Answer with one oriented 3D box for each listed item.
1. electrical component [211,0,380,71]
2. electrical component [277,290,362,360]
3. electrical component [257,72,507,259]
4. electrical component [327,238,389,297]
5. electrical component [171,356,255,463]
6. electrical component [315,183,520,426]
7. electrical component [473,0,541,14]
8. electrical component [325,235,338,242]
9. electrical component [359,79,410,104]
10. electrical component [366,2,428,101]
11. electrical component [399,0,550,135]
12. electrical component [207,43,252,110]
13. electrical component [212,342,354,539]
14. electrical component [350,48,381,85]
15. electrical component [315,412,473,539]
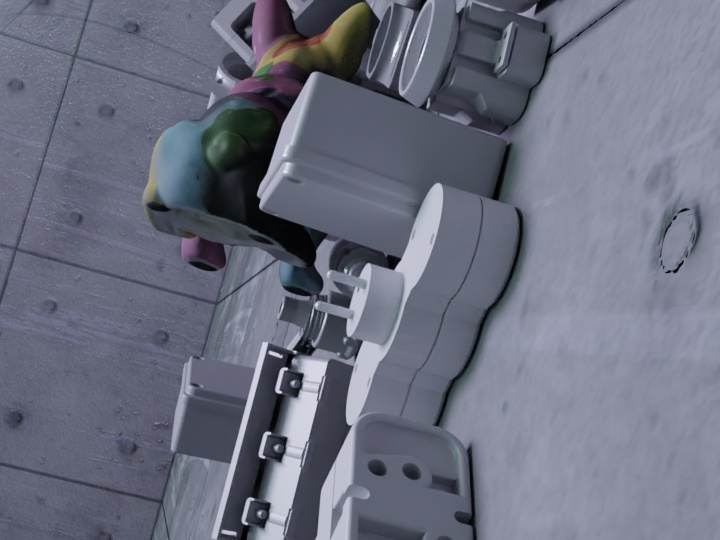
[{"bbox_3d":[-0.047,-0.209,0.936,0.105,0.060,0.186,-45,-14,6],"label":"electrical component"},{"bbox_3d":[-0.027,0.035,0.765,0.048,0.062,0.048,-164,90,-80],"label":"electrical component"},{"bbox_3d":[0.008,-0.050,0.576,0.109,0.109,0.056,150,137,-76],"label":"electrical component"},{"bbox_3d":[0.000,0.000,0.735,0.078,0.040,0.040,-119,45,-76],"label":"electrical component"},{"bbox_3d":[-0.096,0.119,0.885,0.108,0.109,0.056,-130,54,-78],"label":"electrical component"},{"bbox_3d":[0.016,0.019,0.520,0.052,0.074,0.138,-90,18,-57],"label":"electrical component"},{"bbox_3d":[0.051,-0.183,0.533,0.057,0.113,0.078,-177,102,-83],"label":"electrical component"},{"bbox_3d":[-0.033,-0.065,0.955,0.061,0.062,0.096,150,135,-75],"label":"electrical component"},{"bbox_3d":[0.007,-0.093,0.821,0.076,0.047,0.065,125,158,-62],"label":"electrical component"},{"bbox_3d":[0.039,-0.141,0.698,0.089,0.056,0.050,-108,35,-72],"label":"electrical component"},{"bbox_3d":[0.055,-0.106,0.552,0.078,0.057,0.058,150,134,-76],"label":"electrical component"},{"bbox_3d":[-0.073,-0.165,1.074,0.061,0.150,0.089,115,167,-45],"label":"electrical component"},{"bbox_3d":[-0.036,0.114,0.668,0.063,0.079,0.121,1,73,49],"label":"electrical component"},{"bbox_3d":[-0.021,-0.126,0.870,0.060,0.108,0.108,-102,29,-57],"label":"electrical component"},{"bbox_3d":[0.012,0.116,0.451,0.095,0.054,0.059,-87,16,-51],"label":"electrical component"}]
